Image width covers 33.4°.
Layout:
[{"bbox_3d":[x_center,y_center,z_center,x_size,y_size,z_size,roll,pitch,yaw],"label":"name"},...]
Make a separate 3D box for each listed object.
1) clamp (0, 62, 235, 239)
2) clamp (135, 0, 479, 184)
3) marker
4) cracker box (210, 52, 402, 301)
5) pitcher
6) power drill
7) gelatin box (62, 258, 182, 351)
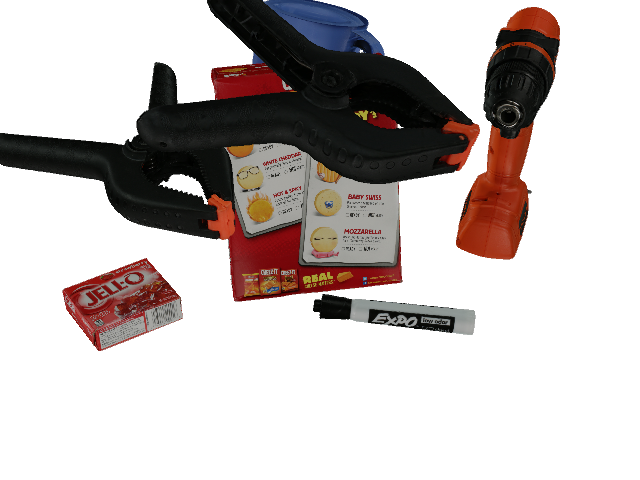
[{"bbox_3d":[-0.125,-0.067,0.805,0.210,0.036,0.164,30,52,33],"label":"clamp"},{"bbox_3d":[-0.007,-0.067,0.553,0.171,0.120,0.039,24,-29,8],"label":"clamp"},{"bbox_3d":[0.055,0.055,0.802,0.121,0.020,0.020,6,0,2],"label":"marker"},{"bbox_3d":[-0.011,-0.059,0.998,0.164,0.214,0.072,-6,20,-7],"label":"cracker box"},{"bbox_3d":[-0.021,-0.165,1.302,0.144,0.243,0.149,5,23,-15],"label":"pitcher"},{"bbox_3d":[0.155,-0.081,0.881,0.057,0.188,0.184,15,35,11],"label":"power drill"},{"bbox_3d":[-0.184,0.058,0.991,0.089,0.030,0.073,-21,40,-26],"label":"gelatin box"}]
